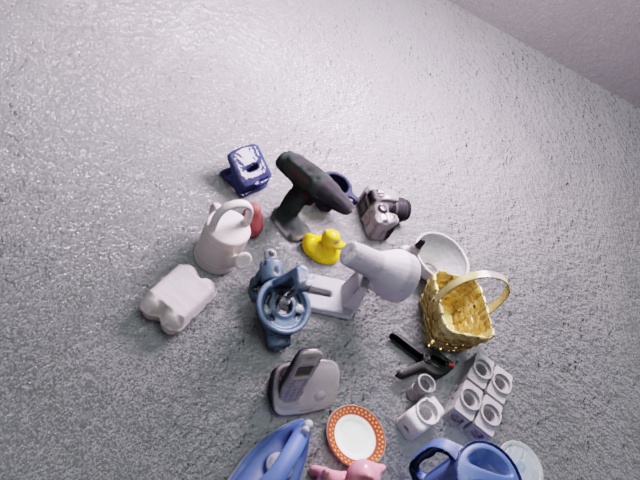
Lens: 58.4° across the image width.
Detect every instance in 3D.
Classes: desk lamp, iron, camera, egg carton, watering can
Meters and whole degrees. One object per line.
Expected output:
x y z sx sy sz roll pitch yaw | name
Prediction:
0.093 0.090 1.289 0.204 0.213 0.118 13 49 -19 | desk lamp
-0.069 0.392 1.005 0.118 0.141 0.259 36 46 3 | iron
0.187 -0.080 1.558 0.137 0.100 0.143 4 52 -25 | camera
-0.286 0.118 1.162 0.107 0.069 0.150 37 46 3 | egg carton
-0.196 -0.012 1.231 0.172 0.194 0.101 45 47 12 | watering can

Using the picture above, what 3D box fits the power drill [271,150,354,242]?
-0.033 -0.094 1.375 0.076 0.208 0.229 -29 71 -41 | power drill

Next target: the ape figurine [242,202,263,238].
-0.163 -0.054 1.354 0.078 0.092 0.076 -19 65 -38 | ape figurine

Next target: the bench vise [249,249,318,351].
-0.086 0.097 1.182 0.122 0.219 0.207 -16 63 -36 | bench vise

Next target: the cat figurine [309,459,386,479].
0.054 0.437 1.051 0.128 0.117 0.067 15 48 -17 | cat figurine

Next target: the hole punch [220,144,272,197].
-0.179 -0.177 1.447 0.101 0.091 0.109 47 47 13 | hole punch

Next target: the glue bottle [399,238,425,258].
0.211 0.049 1.415 0.037 0.173 0.078 -21 65 -38 | glue bottle

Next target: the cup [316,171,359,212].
0.038 -0.112 1.508 0.118 0.095 0.092 34 46 1 | cup

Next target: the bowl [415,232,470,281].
0.310 0.063 1.525 0.168 0.074 0.167 15 48 -17 | bowl

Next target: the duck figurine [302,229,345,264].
0.013 0.005 1.405 0.104 0.086 0.077 26 46 -7 | duck figurine

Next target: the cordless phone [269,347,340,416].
-0.013 0.263 1.110 0.148 0.185 0.094 -2 55 -29 | cordless phone
